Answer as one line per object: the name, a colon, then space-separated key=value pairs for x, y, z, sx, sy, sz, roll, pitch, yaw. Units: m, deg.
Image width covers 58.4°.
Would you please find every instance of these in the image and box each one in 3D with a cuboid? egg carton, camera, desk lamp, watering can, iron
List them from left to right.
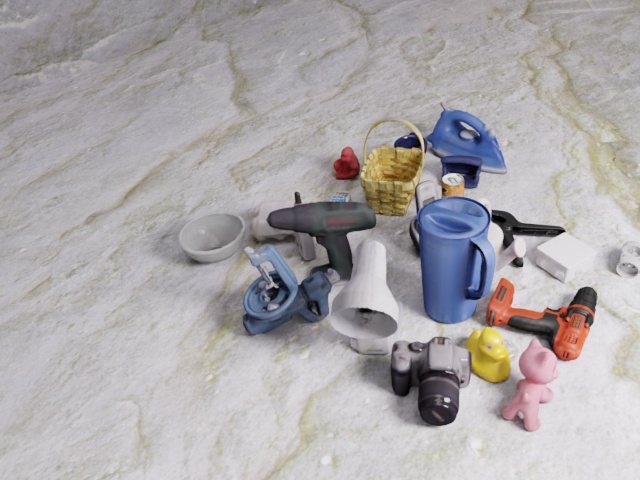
egg carton: x=-0.101 y=-0.048 z=1.441 sx=0.150 sy=0.069 sz=0.107 roll=-6 pitch=38 yaw=3
desk lamp: x=0.093 y=0.121 z=1.075 sx=0.117 sy=0.214 sz=0.203 roll=1 pitch=39 yaw=11
camera: x=0.191 y=0.242 z=0.996 sx=0.143 sy=0.101 sz=0.137 roll=2 pitch=39 yaw=12
iron: x=0.420 y=-0.290 z=1.595 sx=0.119 sy=0.142 sz=0.257 roll=-30 pitch=43 yaw=-26
watering can: x=0.339 y=0.001 z=1.199 sx=0.172 sy=0.194 sz=0.101 roll=5 pitch=40 yaw=16

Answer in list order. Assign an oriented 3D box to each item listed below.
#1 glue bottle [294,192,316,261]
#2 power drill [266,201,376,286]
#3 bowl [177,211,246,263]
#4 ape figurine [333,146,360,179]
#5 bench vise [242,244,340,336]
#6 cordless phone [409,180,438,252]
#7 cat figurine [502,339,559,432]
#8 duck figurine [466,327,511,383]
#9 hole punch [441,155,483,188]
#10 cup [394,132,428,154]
glue bottle: x=-0.042 y=-0.038 z=1.334 sx=0.037 sy=0.173 sz=0.078 roll=-17 pitch=39 yaw=-11
power drill: x=0.011 y=0.004 z=1.242 sx=0.229 sy=0.209 sz=0.075 roll=-14 pitch=38 yaw=-7
bowl: x=-0.257 y=0.005 z=1.398 sx=0.167 sy=0.075 sz=0.167 roll=-5 pitch=38 yaw=4
ape figurine: x=0.078 y=-0.220 z=1.609 sx=0.076 sy=0.092 sz=0.077 roll=-31 pitch=43 yaw=-26
bench vise: x=-0.072 y=0.078 z=1.154 sx=0.208 sy=0.220 sz=0.121 roll=-29 pitch=42 yaw=-24
cordless phone: x=0.274 y=-0.062 z=1.297 sx=0.148 sy=0.185 sz=0.093 roll=-25 pitch=41 yaw=-20
cat figurine: x=0.359 y=0.234 z=0.962 sx=0.067 sy=0.118 sz=0.128 roll=18 pitch=45 yaw=29
duck figurine: x=0.308 y=0.195 z=1.046 sx=0.077 sy=0.086 sz=0.104 roll=-15 pitch=38 yaw=-8
hole punch: x=0.376 y=-0.200 z=1.531 sx=0.108 sy=0.091 sz=0.101 roll=7 pitch=40 yaw=18
cup: x=0.254 y=-0.240 z=1.599 sx=0.091 sy=0.095 sz=0.118 roll=1 pitch=39 yaw=12
